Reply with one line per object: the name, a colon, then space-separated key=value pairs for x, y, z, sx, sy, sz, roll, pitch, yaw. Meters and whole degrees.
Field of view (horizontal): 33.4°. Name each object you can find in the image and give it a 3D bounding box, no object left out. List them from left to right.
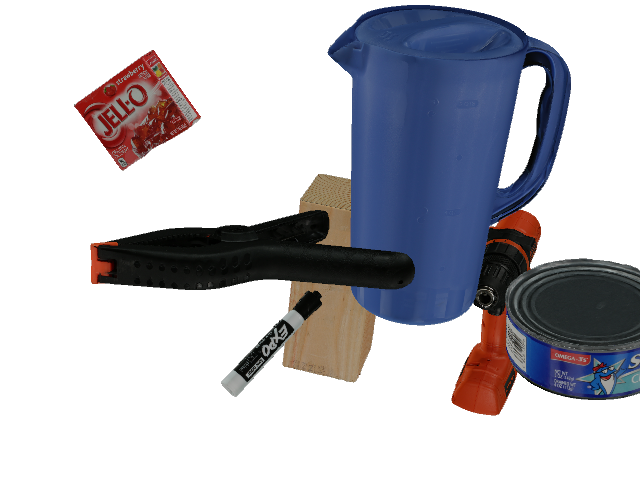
gelatin box: x=-0.163 y=-0.114 z=0.944 sx=0.089 sy=0.073 sz=0.030 roll=-27 pitch=15 yaw=28
clamp: x=-0.050 y=0.011 z=0.737 sx=0.209 sy=0.036 sz=0.165 roll=-5 pitch=14 yaw=-28
marker: x=-0.041 y=0.090 z=0.953 sx=0.121 sy=0.020 sz=0.020 roll=-46 pitch=18 yaw=-19
wood block: x=0.019 y=0.042 z=1.201 sx=0.090 sy=0.206 sz=0.090 roll=12 pitch=25 yaw=10
pitcher: x=0.095 y=-0.058 z=0.857 sx=0.149 sy=0.243 sz=0.144 roll=24 pitch=35 yaw=33
power drill: x=0.177 y=0.079 z=1.079 sx=0.057 sy=0.188 sz=0.184 roll=15 pitch=27 yaw=17
tuna can: x=0.138 y=0.045 z=0.550 sx=0.086 sy=0.034 sz=0.086 roll=-4 pitch=28 yaw=2
